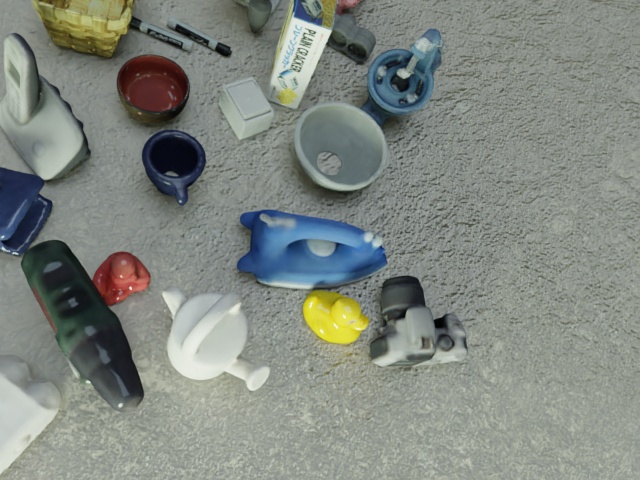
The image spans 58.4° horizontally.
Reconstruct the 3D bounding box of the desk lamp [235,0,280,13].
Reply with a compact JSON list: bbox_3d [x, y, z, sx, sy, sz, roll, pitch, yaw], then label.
[{"bbox_3d":[-0.103,-0.508,1.008,0.118,0.213,0.203,26,64,-6],"label":"desk lamp"}]

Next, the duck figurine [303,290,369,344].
[{"bbox_3d":[0.028,0.111,0.878,0.104,0.086,0.077,33,63,-3],"label":"duck figurine"}]

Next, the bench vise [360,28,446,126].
[{"bbox_3d":[0.161,-0.318,1.015,0.121,0.219,0.207,27,64,-6],"label":"bench vise"}]

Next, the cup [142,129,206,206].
[{"bbox_3d":[-0.221,-0.095,0.873,0.092,0.095,0.117,-10,73,-21],"label":"cup"}]

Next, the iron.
[{"bbox_3d":[0.008,0.003,0.883,0.259,0.141,0.118,6,68,-16],"label":"iron"}]

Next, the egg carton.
[{"bbox_3d":[-0.402,0.223,0.703,0.107,0.069,0.150,38,63,-1],"label":"egg carton"}]

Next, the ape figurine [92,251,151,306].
[{"bbox_3d":[-0.276,0.046,0.801,0.078,0.092,0.076,10,67,-14],"label":"ape figurine"}]

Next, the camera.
[{"bbox_3d":[0.155,0.126,0.905,0.143,0.100,0.137,2,69,-17],"label":"camera"}]

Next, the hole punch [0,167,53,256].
[{"bbox_3d":[-0.439,-0.045,0.784,0.101,0.091,0.109,23,64,-8],"label":"hole punch"}]

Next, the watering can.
[{"bbox_3d":[-0.139,0.125,0.758,0.173,0.194,0.101,25,64,-7],"label":"watering can"}]

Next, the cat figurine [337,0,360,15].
[{"bbox_3d":[0.037,-0.483,1.098,0.128,0.117,0.067,11,66,-13],"label":"cat figurine"}]

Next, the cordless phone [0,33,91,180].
[{"bbox_3d":[-0.394,-0.184,0.802,0.094,0.185,0.147,-38,84,-26],"label":"cordless phone"}]

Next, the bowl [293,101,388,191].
[{"bbox_3d":[0.027,-0.150,0.987,0.168,0.074,0.167,6,68,-15],"label":"bowl"}]

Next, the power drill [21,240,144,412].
[{"bbox_3d":[-0.283,0.118,0.706,0.076,0.208,0.229,-31,81,-25],"label":"power drill"}]
